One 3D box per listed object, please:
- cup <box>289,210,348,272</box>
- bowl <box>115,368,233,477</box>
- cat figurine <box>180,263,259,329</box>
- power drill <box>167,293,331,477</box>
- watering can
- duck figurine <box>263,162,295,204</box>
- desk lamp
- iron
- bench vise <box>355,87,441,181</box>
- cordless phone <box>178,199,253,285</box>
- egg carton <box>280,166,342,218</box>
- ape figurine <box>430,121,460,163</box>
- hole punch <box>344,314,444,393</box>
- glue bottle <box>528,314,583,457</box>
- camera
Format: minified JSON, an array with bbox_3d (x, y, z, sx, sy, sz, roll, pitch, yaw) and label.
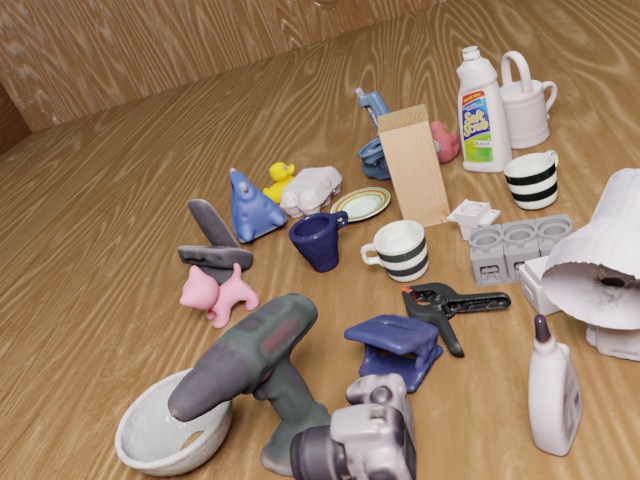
[{"bbox_3d":[0.010,0.004,1.062,0.118,0.095,0.091,-29,30,-13],"label":"cup"},{"bbox_3d":[-0.187,0.260,0.785,0.167,0.075,0.167,-16,30,10],"label":"bowl"},{"bbox_3d":[-0.187,0.091,1.022,0.128,0.118,0.067,-31,31,-17],"label":"cat figurine"},{"bbox_3d":[-0.064,0.184,0.696,0.075,0.209,0.230,1,37,34],"label":"power drill"},{"bbox_3d":[0.410,-0.295,1.198,0.173,0.194,0.100,-33,31,-19],"label":"watering can"},{"bbox_3d":[-0.096,-0.143,1.384,0.105,0.086,0.077,-30,30,-14],"label":"duck figurine"},{"bbox_3d":[0.349,0.040,0.662,0.117,0.214,0.204,7,40,40],"label":"desk lamp"},{"bbox_3d":[-0.169,-0.098,1.299,0.119,0.142,0.257,-26,30,-9],"label":"iron"},{"bbox_3d":[0.161,-0.227,1.220,0.206,0.220,0.122,-2,35,31],"label":"bench vise"},{"bbox_3d":[-0.229,-0.007,1.142,0.147,0.185,0.094,0,36,33],"label":"cordless phone"},{"bbox_3d":[-0.018,-0.110,1.294,0.107,0.069,0.150,1,36,34],"label":"egg carton"},{"bbox_3d":[0.268,-0.223,1.275,0.077,0.092,0.076,-5,33,26],"label":"ape figurine"},{"bbox_3d":[0.100,0.138,0.786,0.108,0.091,0.101,8,41,41],"label":"hole punch"},{"bbox_3d":[0.242,0.144,0.600,0.037,0.173,0.078,7,40,40],"label":"glue bottle"},{"bbox_3d":[0.037,0.228,0.667,0.136,0.101,0.143,-13,31,15],"label":"camera"}]
